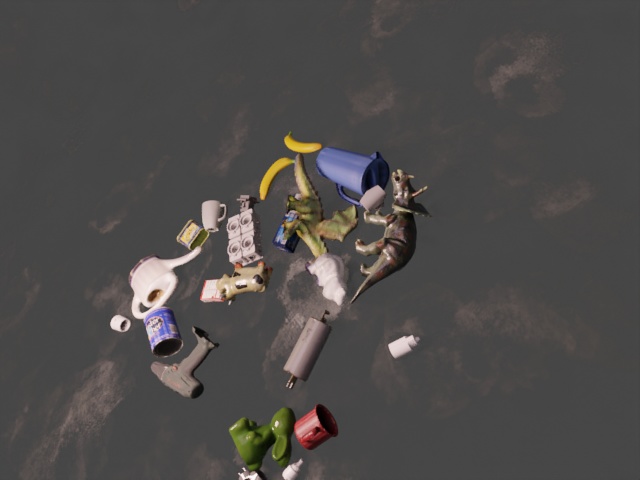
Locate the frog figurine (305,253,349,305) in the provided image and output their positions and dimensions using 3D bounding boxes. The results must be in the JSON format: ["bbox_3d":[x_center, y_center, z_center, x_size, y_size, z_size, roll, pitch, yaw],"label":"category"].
[{"bbox_3d":[0.045,0.113,1.516,0.124,0.135,0.161,-26,26,-20],"label":"frog figurine"}]

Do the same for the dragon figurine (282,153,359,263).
[{"bbox_3d":[0.005,-0.084,1.671,0.243,0.416,0.120,10,-17,-2],"label":"dragon figurine"}]

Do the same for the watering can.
[{"bbox_3d":[-0.585,0.127,1.912,0.227,0.349,0.102,34,-7,41],"label":"watering can"}]
